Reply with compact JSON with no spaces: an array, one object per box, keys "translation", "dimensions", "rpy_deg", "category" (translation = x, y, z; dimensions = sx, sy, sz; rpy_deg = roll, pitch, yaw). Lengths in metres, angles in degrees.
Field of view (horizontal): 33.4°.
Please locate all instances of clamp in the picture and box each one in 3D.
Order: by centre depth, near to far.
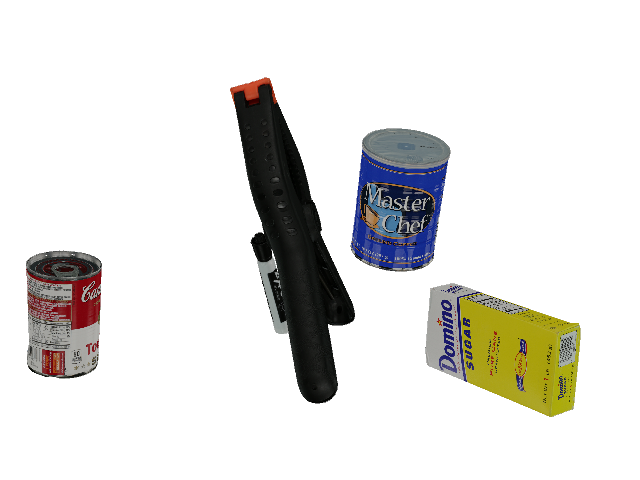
[{"translation":[-0.017,-0.007,0.740],"dimensions":[0.036,0.210,0.164],"rpy_deg":[-15,5,9],"category":"clamp"}]

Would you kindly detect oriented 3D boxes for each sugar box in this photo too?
[{"translation":[0.187,0.111,1.124],"dimensions":[0.048,0.093,0.177],"rpy_deg":[-10,18,-41],"category":"sugar box"}]

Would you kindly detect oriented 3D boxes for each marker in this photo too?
[{"translation":[-0.050,0.043,1.081],"dimensions":[0.020,0.121,0.020],"rpy_deg":[-9,34,6],"category":"marker"}]

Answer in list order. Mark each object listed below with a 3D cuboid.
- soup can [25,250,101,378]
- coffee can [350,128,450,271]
[{"translation":[-0.239,0.069,0.991],"dimensions":[0.068,0.102,0.068],"rpy_deg":[5,19,-2],"category":"soup can"},{"translation":[0.093,-0.049,1.264],"dimensions":[0.103,0.140,0.103],"rpy_deg":[4,28,-2],"category":"coffee can"}]
